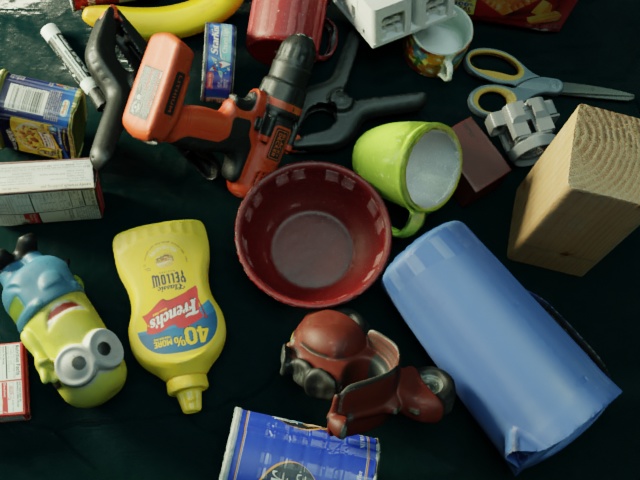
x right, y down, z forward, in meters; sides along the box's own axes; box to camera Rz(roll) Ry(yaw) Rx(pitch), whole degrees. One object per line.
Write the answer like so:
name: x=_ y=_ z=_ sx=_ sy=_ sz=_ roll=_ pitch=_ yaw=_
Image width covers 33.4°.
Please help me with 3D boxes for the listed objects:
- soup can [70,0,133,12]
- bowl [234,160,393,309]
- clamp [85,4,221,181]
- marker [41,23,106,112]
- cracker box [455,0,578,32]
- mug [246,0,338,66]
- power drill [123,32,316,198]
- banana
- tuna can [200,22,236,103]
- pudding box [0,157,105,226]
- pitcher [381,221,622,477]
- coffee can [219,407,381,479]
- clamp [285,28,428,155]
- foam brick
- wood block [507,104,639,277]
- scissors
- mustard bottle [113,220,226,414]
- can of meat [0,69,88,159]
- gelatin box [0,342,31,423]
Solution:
soup can: x=-0.232 y=-0.296 z=1.186 sx=0.102 sy=0.068 sz=0.068 roll=-13 pitch=72 yaw=-12
bowl: x=-0.007 y=0.001 z=1.108 sx=0.162 sy=0.055 sz=0.162 roll=0 pitch=70 yaw=-1
clamp: x=-0.187 y=-0.151 z=1.122 sx=0.164 sy=0.036 sz=0.210 roll=11 pitch=54 yaw=-47
marker: x=-0.266 y=-0.187 z=1.169 sx=0.020 sy=0.020 sz=0.121 roll=-34 pitch=77 yaw=-17
cracker box: x=0.219 y=-0.319 z=1.169 sx=0.164 sy=0.214 sz=0.072 roll=8 pitch=69 yaw=-4
mug: x=-0.028 y=-0.238 z=1.186 sx=0.117 sy=0.093 sz=0.081 roll=22 pitch=70 yaw=-38
power drill: x=-0.094 y=-0.143 z=1.078 sx=0.187 sy=0.057 sz=0.184 roll=17 pitch=94 yaw=-43
banana: x=-0.160 y=-0.257 z=1.184 sx=0.198 sy=0.037 sz=0.069 roll=-20 pitch=114 yaw=-1
tuna can: x=-0.110 y=-0.191 z=1.153 sx=0.033 sy=0.086 sz=0.086 roll=4 pitch=70 yaw=-7
pudding box: x=-0.278 y=-0.049 z=1.079 sx=0.113 sy=0.090 sz=0.039 roll=-6 pitch=71 yaw=-9
pitcher: x=0.179 y=0.099 z=1.069 sx=0.145 sy=0.149 sz=0.243 roll=-38 pitch=75 yaw=1
coffee can: x=-0.023 y=0.222 z=1.004 sx=0.140 sy=0.103 sz=0.103 roll=13 pitch=69 yaw=-2
clamp: x=0.033 y=-0.146 z=1.179 sx=0.120 sy=0.039 sz=0.171 roll=38 pitch=76 yaw=14
foam brick: x=0.161 y=-0.084 z=1.165 sx=0.053 sy=0.051 sz=0.078 roll=-30 pitch=76 yaw=-17
wood block: x=0.264 y=-0.043 z=1.079 sx=0.091 sy=0.206 sz=0.090 roll=14 pitch=69 yaw=-2
scissors: x=0.255 y=-0.161 z=1.223 sx=0.202 sy=0.016 sz=0.096 roll=21 pitch=71 yaw=1
mustard bottle: x=-0.145 y=0.079 z=1.066 sx=0.096 sy=0.058 sz=0.191 roll=-10 pitch=72 yaw=-12
can of meat: x=-0.288 y=-0.125 z=1.100 sx=0.084 sy=0.102 sz=0.057 roll=13 pitch=68 yaw=-4
gelatin box: x=-0.328 y=0.141 z=1.037 sx=0.089 sy=0.030 sz=0.073 roll=-5 pitch=70 yaw=-9
